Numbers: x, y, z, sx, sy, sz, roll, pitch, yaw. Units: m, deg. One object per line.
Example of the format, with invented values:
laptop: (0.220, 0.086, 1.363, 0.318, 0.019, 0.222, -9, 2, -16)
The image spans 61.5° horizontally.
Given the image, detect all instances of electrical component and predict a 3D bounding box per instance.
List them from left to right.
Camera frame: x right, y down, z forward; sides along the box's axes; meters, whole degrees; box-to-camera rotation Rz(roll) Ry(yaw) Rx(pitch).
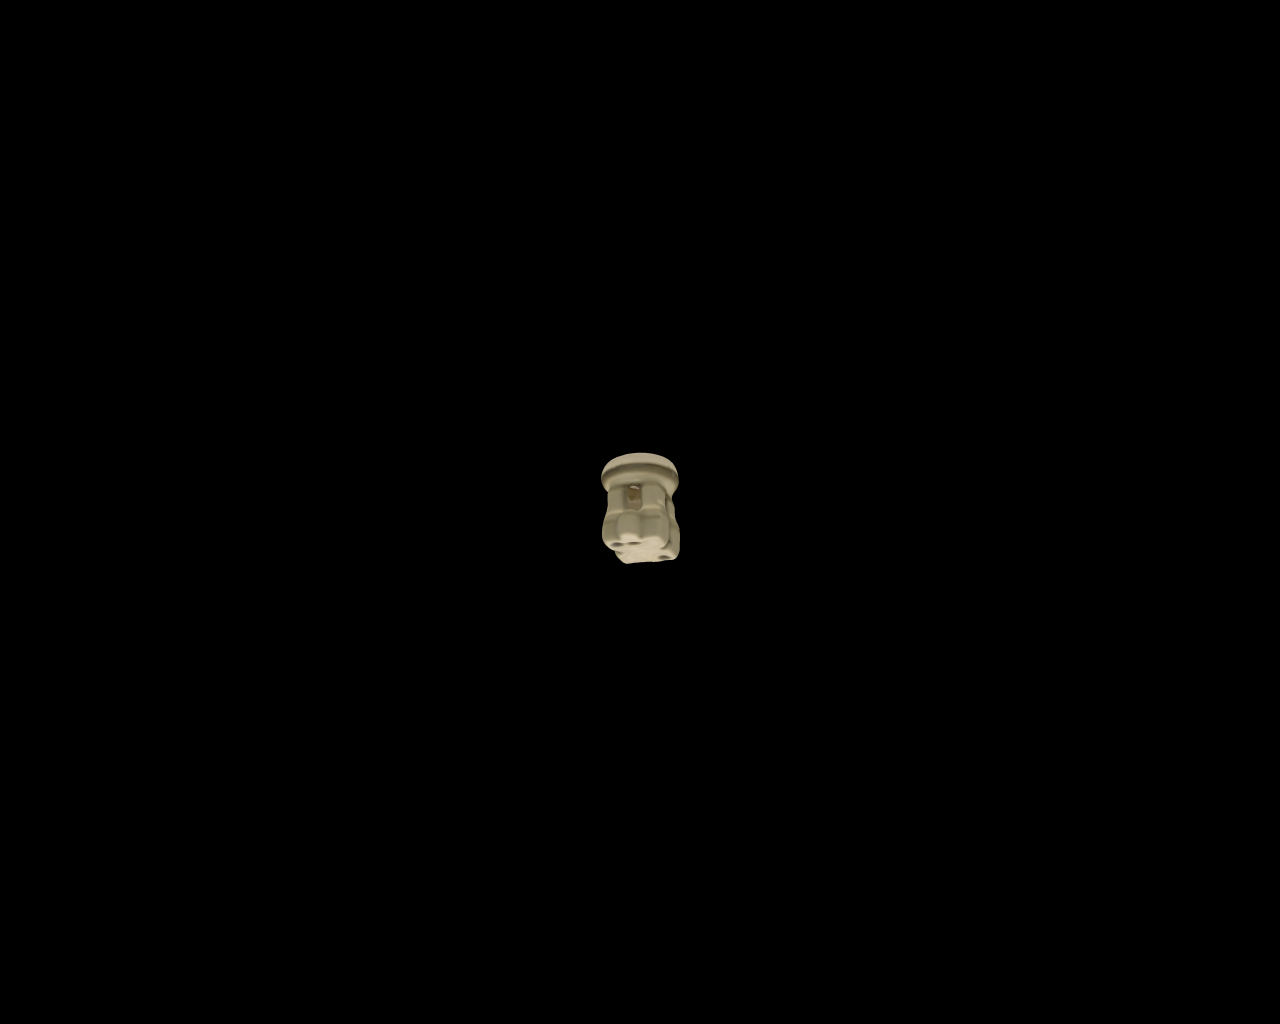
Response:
electrical component: (0.001, -0.003, 0.650, 0.048, 0.055, 0.066, -6, -23, 14)
